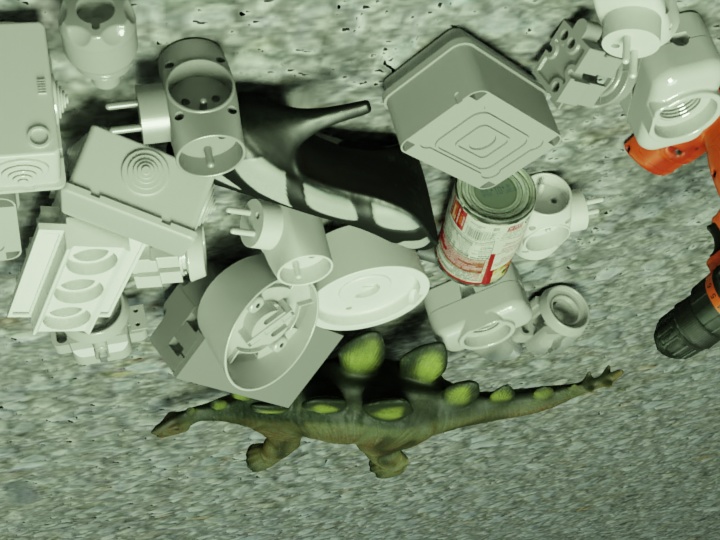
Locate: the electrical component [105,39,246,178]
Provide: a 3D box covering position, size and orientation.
[{"bbox_3d":[-0.117,-0.099,0.667,0.079,0.077,0.044,-9,152,-12],"label":"electrical component"}]

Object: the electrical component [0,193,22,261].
[{"bbox_3d":[-0.282,-0.045,0.703,0.113,0.057,0.078,-6,151,-17],"label":"electrical component"}]

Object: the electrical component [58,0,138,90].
[{"bbox_3d":[-0.151,-0.131,0.627,0.043,0.043,0.062,-9,153,-12],"label":"electrical component"}]

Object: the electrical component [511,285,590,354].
[{"bbox_3d":[0.203,0.051,1.124,0.078,0.058,0.057,0,151,-27],"label":"electrical component"}]

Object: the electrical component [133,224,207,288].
[{"bbox_3d":[-0.149,-0.014,0.841,0.055,0.048,0.066,-4,151,-5],"label":"electrical component"}]

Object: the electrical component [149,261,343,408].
[{"bbox_3d":[-0.101,0.058,0.958,0.089,0.061,0.150,-53,142,10],"label":"electrical component"}]

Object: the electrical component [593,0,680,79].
[{"bbox_3d":[0.177,-0.164,0.696,0.043,0.079,0.077,-2,160,28],"label":"electrical component"}]

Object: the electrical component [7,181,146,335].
[{"bbox_3d":[-0.212,-0.009,0.798,0.079,0.063,0.121,1,148,-29],"label":"electrical component"}]

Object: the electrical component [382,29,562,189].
[{"bbox_3d":[0.079,-0.112,0.762,0.078,0.057,0.113,-33,147,30],"label":"electrical component"}]

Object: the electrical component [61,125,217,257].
[{"bbox_3d":[-0.147,-0.051,0.711,0.100,0.048,0.100,21,169,-12],"label":"electrical component"}]

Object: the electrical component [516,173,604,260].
[{"bbox_3d":[0.174,-0.049,0.939,0.079,0.044,0.077,-12,152,-7],"label":"electrical component"}]

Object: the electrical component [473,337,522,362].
[{"bbox_3d":[0.143,0.075,1.151,0.043,0.043,0.081,-26,150,20],"label":"electrical component"}]

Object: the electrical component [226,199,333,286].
[{"bbox_3d":[-0.065,-0.033,0.813,0.079,0.077,0.044,7,144,-34],"label":"electrical component"}]

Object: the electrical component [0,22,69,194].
[{"bbox_3d":[-0.217,-0.091,0.609,0.100,0.099,0.048,-6,164,-17],"label":"electrical component"}]

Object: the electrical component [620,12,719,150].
[{"bbox_3d":[0.230,-0.134,0.794,0.054,0.059,0.095,-14,152,-3],"label":"electrical component"}]

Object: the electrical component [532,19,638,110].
[{"bbox_3d":[0.161,-0.142,0.758,0.055,0.048,0.066,5,130,-33],"label":"electrical component"}]

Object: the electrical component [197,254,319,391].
[{"bbox_3d":[-0.078,0.039,0.855,0.099,0.064,0.099,-24,138,-24],"label":"electrical component"}]

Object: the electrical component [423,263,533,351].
[{"bbox_3d":[0.117,0.039,1.055,0.095,0.059,0.054,-24,151,15],"label":"electrical component"}]

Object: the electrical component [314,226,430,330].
[{"bbox_3d":[0.000,0.000,0.923,0.108,0.060,0.108,-12,152,-6],"label":"electrical component"}]

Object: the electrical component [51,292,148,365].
[{"bbox_3d":[-0.219,0.041,0.894,0.078,0.058,0.057,-9,155,-10],"label":"electrical component"}]
